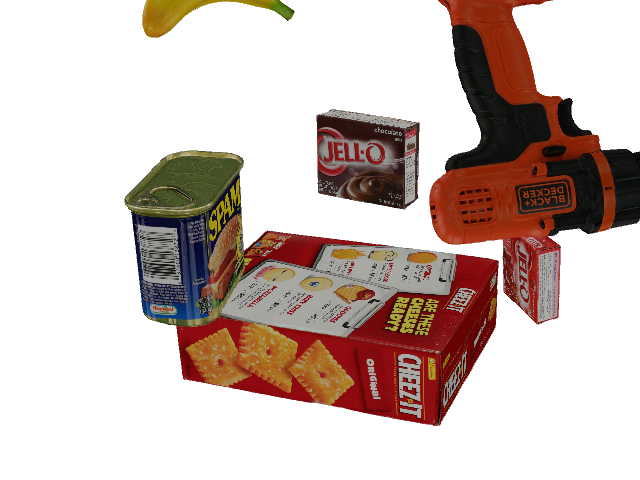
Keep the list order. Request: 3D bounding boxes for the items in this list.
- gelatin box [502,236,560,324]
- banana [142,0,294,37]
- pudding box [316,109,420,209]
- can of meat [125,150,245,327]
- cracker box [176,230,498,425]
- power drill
[{"bbox_3d":[0.221,0.031,1.122,0.030,0.089,0.073,-14,29,-15],"label":"gelatin box"},{"bbox_3d":[-0.104,-0.230,1.002,0.197,0.070,0.037,-22,-28,-47],"label":"banana"},{"bbox_3d":[0.050,-0.089,1.149,0.114,0.090,0.039,11,26,29],"label":"pudding box"},{"bbox_3d":[-0.085,-0.002,0.704,0.057,0.084,0.102,4,25,12],"label":"can of meat"},{"bbox_3d":[0.018,0.064,0.851,0.214,0.072,0.164,8,26,22],"label":"cracker box"},{"bbox_3d":[0.152,-0.096,0.679,0.184,0.187,0.057,-8,-2,-5],"label":"power drill"}]
